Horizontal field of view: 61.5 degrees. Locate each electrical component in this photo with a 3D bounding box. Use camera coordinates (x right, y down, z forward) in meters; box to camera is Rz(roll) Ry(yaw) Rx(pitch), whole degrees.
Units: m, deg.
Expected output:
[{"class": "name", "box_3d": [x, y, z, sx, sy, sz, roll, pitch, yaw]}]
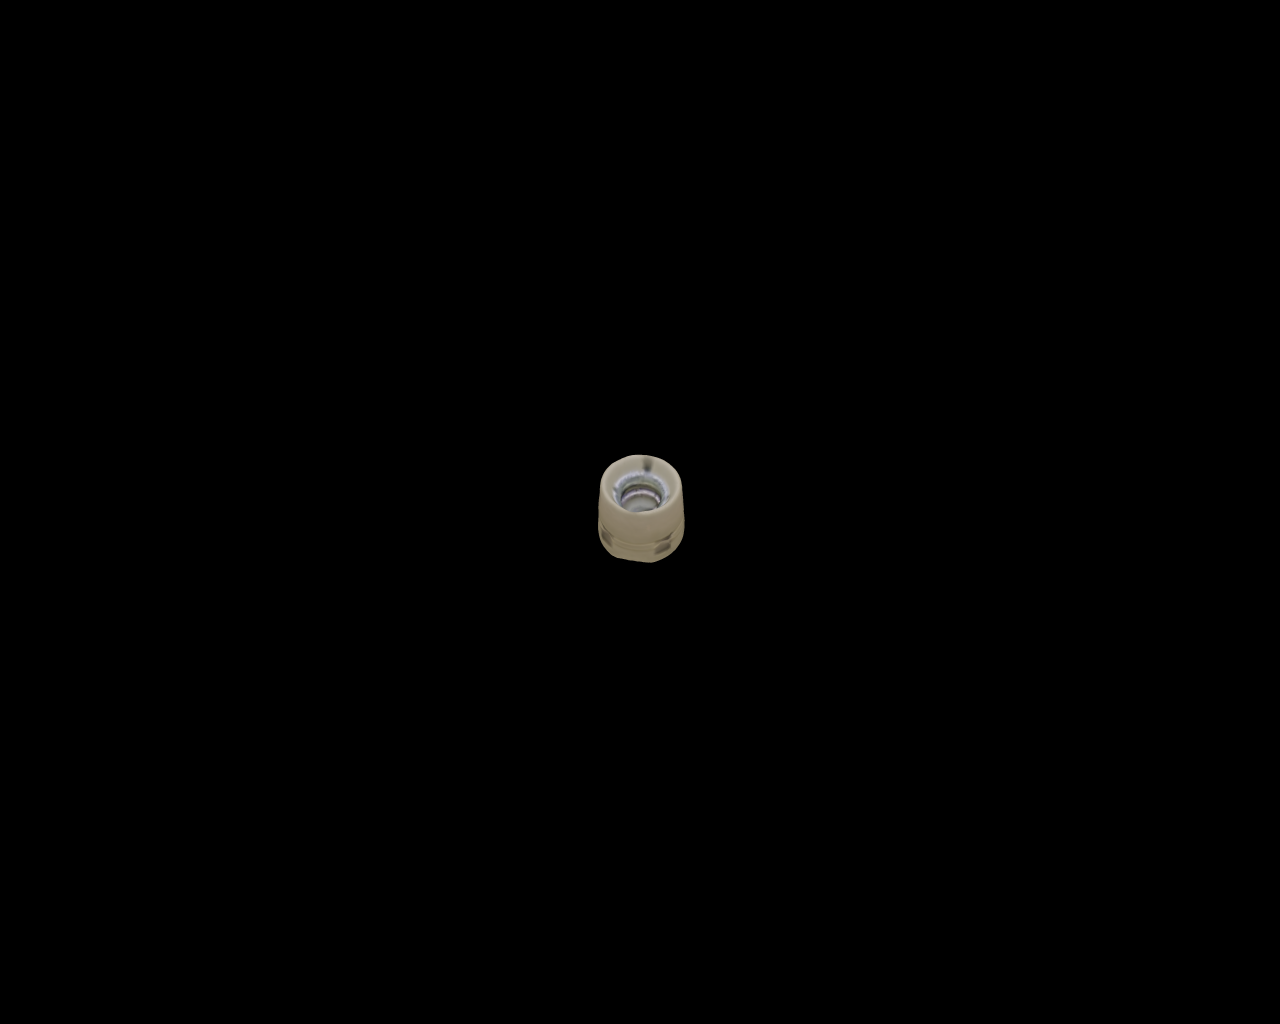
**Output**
[{"class": "electrical component", "box_3d": [0.001, -0.003, 0.650, 0.055, 0.055, 0.047, 0, -38, 0]}]
